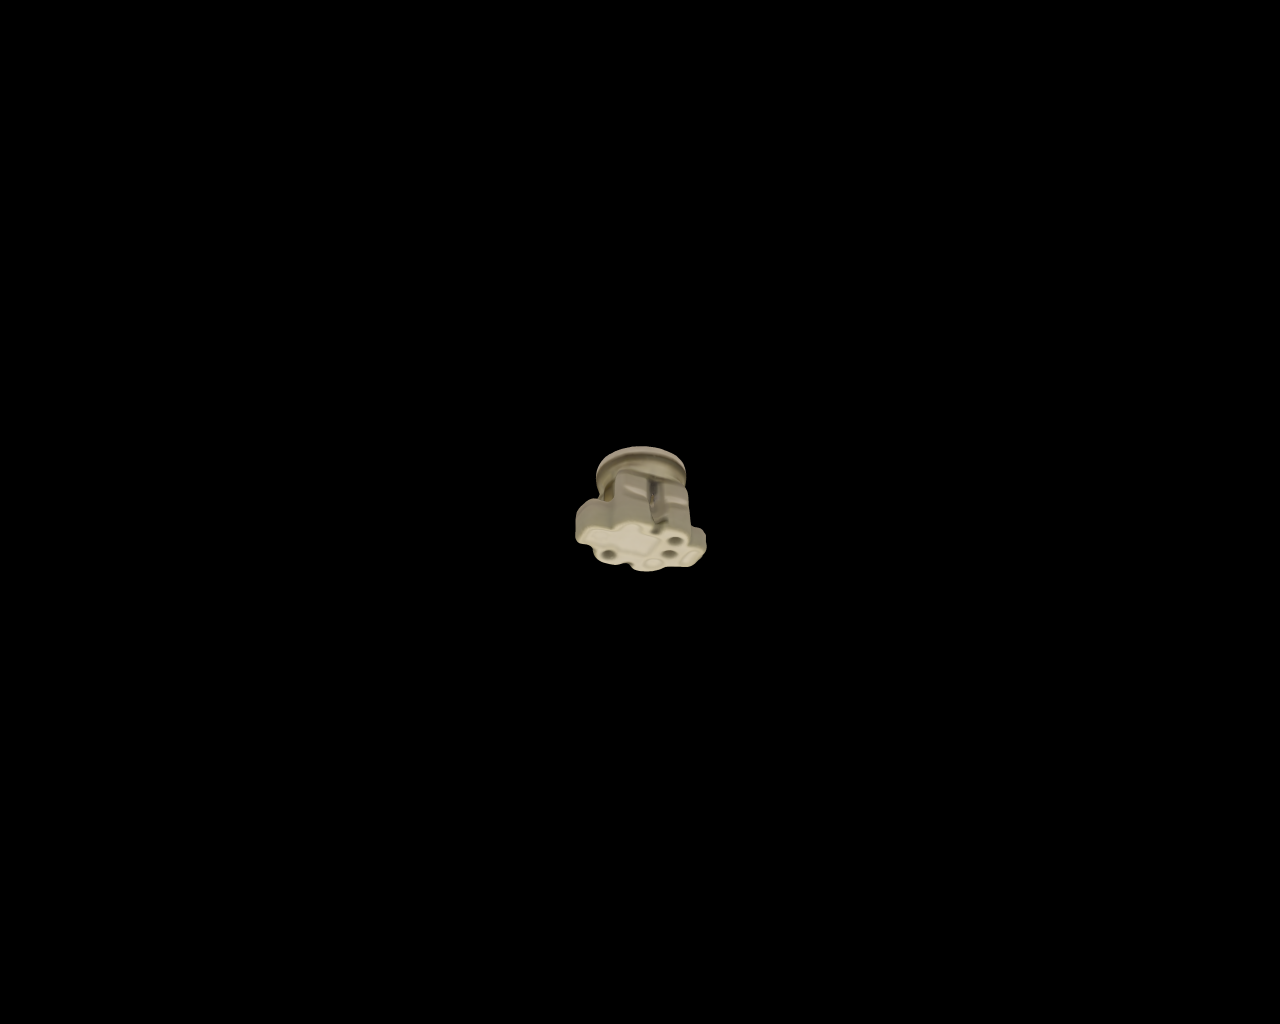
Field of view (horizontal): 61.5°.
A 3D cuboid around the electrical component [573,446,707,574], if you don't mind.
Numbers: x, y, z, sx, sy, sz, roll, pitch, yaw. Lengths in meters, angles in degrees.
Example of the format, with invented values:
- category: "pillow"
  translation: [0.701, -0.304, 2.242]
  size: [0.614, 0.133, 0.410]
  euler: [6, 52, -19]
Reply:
- category: "electrical component"
  translation: [0.001, -0.003, 0.650]
  size: [0.078, 0.057, 0.058]
  euler: [14, -36, -20]
